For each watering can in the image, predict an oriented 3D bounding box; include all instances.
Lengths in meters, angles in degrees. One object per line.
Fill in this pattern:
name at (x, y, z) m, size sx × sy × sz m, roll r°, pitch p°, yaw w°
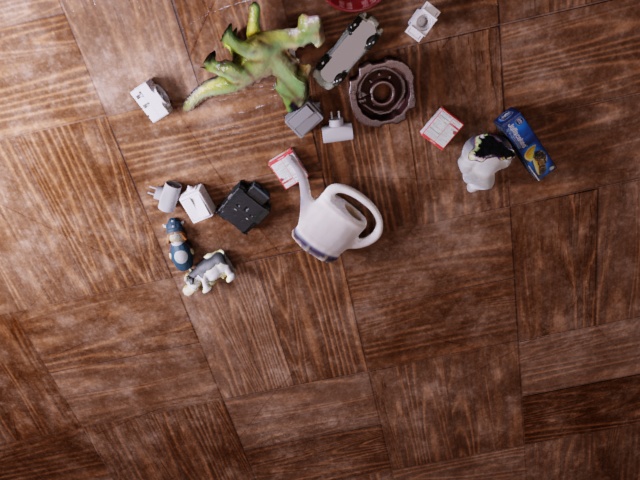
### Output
watering can at (0.004, -0.070, 1.391) m, size 0.345 × 0.106 × 0.221 m, roll 32°, pitch 112°, yaw -18°

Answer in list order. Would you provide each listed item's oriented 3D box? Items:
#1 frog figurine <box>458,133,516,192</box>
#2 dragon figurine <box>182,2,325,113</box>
frog figurine at (0.437, -0.203, 1.368) m, size 0.137 × 0.125 × 0.156 m, roll -18°, pitch 153°, yaw -3°
dragon figurine at (-0.138, -0.387, 1.214) m, size 0.241 × 0.125 × 0.403 m, roll 36°, pitch 128°, yaw -14°
